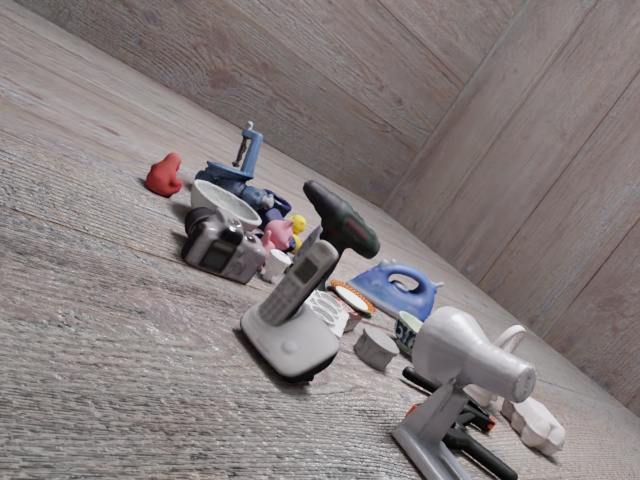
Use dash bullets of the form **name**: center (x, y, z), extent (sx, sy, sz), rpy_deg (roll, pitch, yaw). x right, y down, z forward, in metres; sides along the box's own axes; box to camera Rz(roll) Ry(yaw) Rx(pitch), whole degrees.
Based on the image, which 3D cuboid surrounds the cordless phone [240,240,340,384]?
- **cordless phone**: center (-0.018, 0.101, 0.831), extent (0.147, 0.185, 0.094), rpy_deg (42, 13, 34)

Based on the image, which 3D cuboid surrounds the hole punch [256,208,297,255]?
- **hole punch**: center (-0.098, -0.013, 1.337), extent (0.101, 0.091, 0.109), rpy_deg (35, 11, 2)

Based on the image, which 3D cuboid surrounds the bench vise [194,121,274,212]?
- **bench vise**: center (-0.181, -0.166, 1.410), extent (0.207, 0.219, 0.121), rpy_deg (34, 11, 0)

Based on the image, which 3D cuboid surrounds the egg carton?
- **egg carton**: center (0.473, 0.406, 1.272), extent (0.107, 0.069, 0.150), rpy_deg (31, 11, -19)

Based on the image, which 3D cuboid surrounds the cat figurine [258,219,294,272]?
- **cat figurine**: center (-0.101, -0.001, 1.206), extent (0.067, 0.117, 0.128), rpy_deg (36, 11, 11)

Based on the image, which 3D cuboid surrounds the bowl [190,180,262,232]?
- **bowl**: center (-0.212, -0.054, 1.218), extent (0.167, 0.074, 0.167), rpy_deg (33, 11, -7)

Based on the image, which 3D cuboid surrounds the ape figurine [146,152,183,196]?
- **ape figurine**: center (-0.327, -0.144, 1.225), extent (0.077, 0.092, 0.076), rpy_deg (37, 11, 16)

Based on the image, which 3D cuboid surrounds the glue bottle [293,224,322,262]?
- **glue bottle**: center (0.000, -0.005, 1.374), extent (0.037, 0.173, 0.078), rpy_deg (29, 12, -25)

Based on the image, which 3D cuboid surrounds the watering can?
- **watering can**: center (0.384, 0.265, 1.289), extent (0.172, 0.194, 0.101), rpy_deg (38, 11, 19)

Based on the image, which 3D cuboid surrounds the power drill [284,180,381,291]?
- **power drill**: center (0.012, 0.005, 1.272), extent (0.230, 0.208, 0.075), rpy_deg (30, 11, -21)

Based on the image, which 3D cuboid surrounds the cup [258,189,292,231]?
- **cup**: center (-0.136, -0.075, 1.480), extent (0.092, 0.095, 0.117), rpy_deg (30, 12, -21)

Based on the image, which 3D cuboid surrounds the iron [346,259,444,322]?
- **iron**: center (0.206, 0.122, 1.520), extent (0.259, 0.141, 0.118), rpy_deg (30, 12, -23)

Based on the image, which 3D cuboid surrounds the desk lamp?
- **desk lamp**: center (0.207, 0.232, 0.854), extent (0.118, 0.213, 0.202), rpy_deg (25, 14, -41)

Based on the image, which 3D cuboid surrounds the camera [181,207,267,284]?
- **camera**: center (-0.181, -0.008, 1.043), extent (0.144, 0.100, 0.136), rpy_deg (25, 14, -40)

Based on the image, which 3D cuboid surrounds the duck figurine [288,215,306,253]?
- **duck figurine**: center (-0.068, -0.022, 1.478), extent (0.078, 0.086, 0.104), rpy_deg (28, 12, -29)
